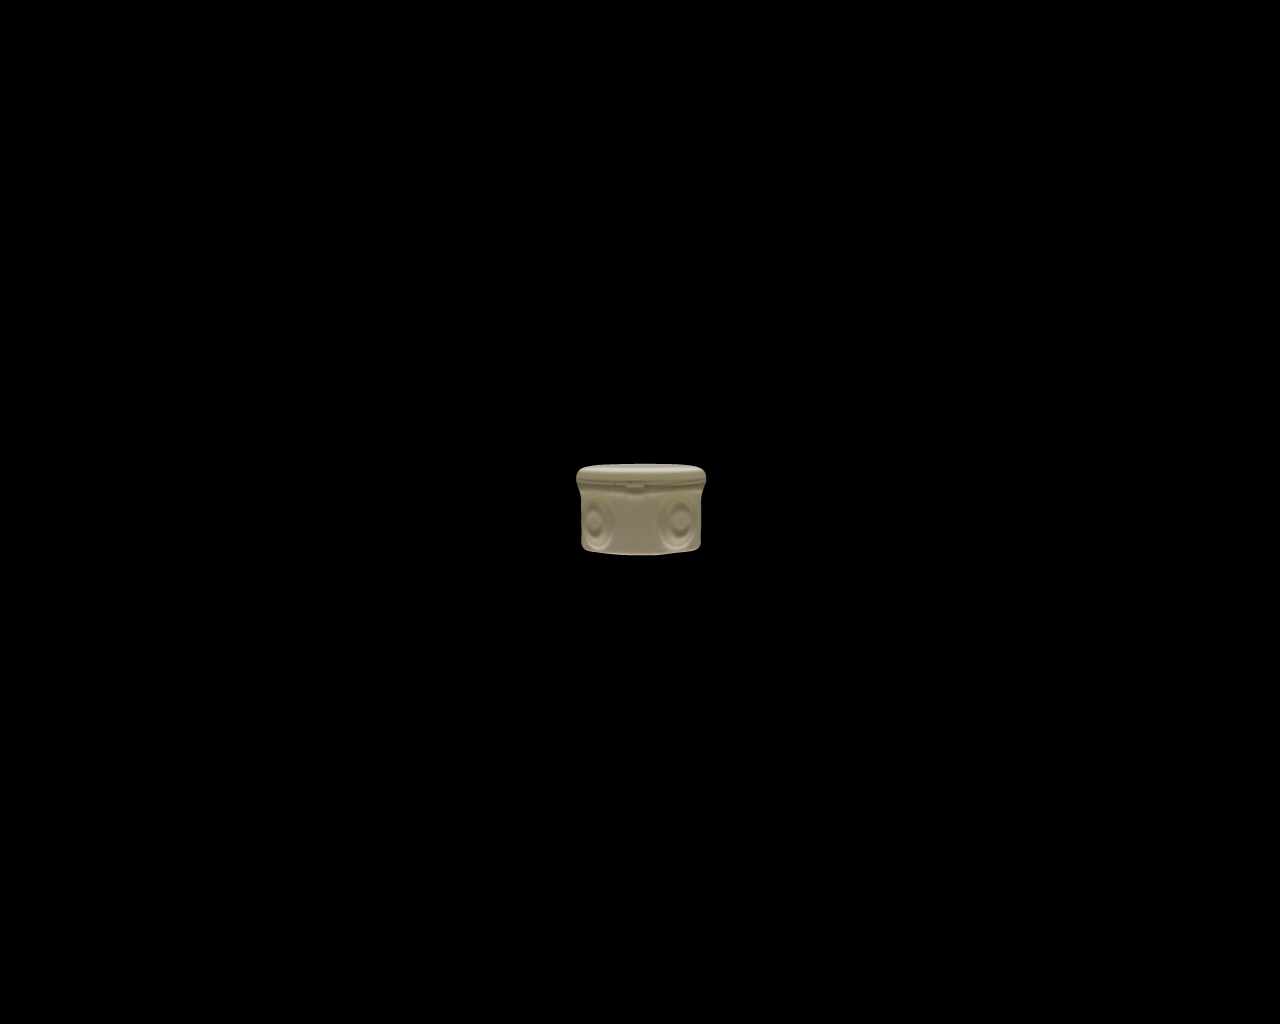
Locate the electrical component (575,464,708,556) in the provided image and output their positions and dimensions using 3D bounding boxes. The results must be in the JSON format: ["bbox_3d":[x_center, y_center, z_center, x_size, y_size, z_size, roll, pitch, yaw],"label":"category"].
[{"bbox_3d":[0.001,-0.003,0.650,0.080,0.051,0.080,0,5,0],"label":"electrical component"}]
